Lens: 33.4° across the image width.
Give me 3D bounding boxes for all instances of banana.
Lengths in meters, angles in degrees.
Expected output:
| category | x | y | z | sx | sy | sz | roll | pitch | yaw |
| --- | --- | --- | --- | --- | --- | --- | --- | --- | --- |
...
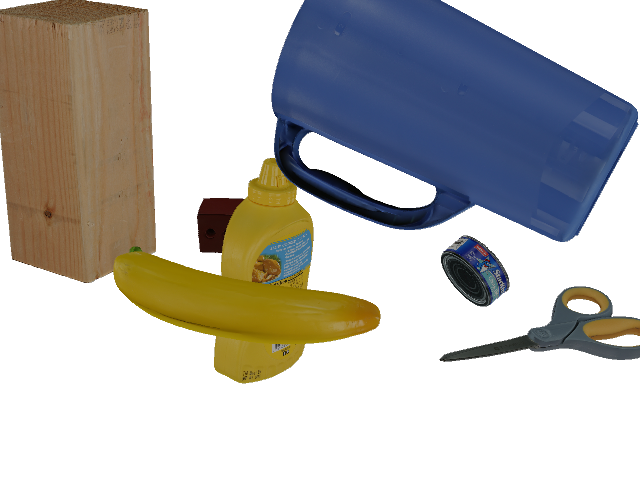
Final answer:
| category | x | y | z | sx | sy | sz | roll | pitch | yaw |
| --- | --- | --- | --- | --- | --- | --- | --- | --- | --- |
| banana | -0.062 | 0.034 | 0.680 | 0.198 | 0.037 | 0.069 | 15 | 33 | 25 |

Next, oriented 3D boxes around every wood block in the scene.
| category | x | y | z | sx | sy | sz | roll | pitch | yaw |
| --- | --- | --- | --- | --- | --- | --- | --- | --- | --- |
| wood block | -0.197 | -0.083 | 0.865 | 0.091 | 0.206 | 0.090 | 15 | 25 | 28 |

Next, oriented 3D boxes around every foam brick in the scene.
| category | x | y | z | sx | sy | sz | roll | pitch | yaw |
| --- | --- | --- | --- | --- | --- | --- | --- | --- | --- |
| foam brick | -0.110 | -0.019 | 1.316 | 0.078 | 0.053 | 0.051 | 1 | 27 | 5 |

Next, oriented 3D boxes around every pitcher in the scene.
| category | x | y | z | sx | sy | sz | roll | pitch | yaw |
| --- | --- | --- | --- | --- | --- | --- | --- | --- | --- |
| pitcher | 0.091 | -0.088 | 0.769 | 0.243 | 0.149 | 0.144 | 29 | 50 | 12 |

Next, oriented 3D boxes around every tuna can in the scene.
| category | x | y | z | sx | sy | sz | roll | pitch | yaw |
| --- | --- | --- | --- | --- | --- | --- | --- | --- | --- |
| tuna can | 0.185 | 0.038 | 1.288 | 0.033 | 0.086 | 0.086 | -38 | 13 | -17 |

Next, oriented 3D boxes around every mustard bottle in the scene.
| category | x | y | z | sx | sy | sz | roll | pitch | yaw |
| --- | --- | --- | --- | --- | --- | --- | --- | --- | --- |
| mustard bottle | -0.046 | 0.022 | 0.922 | 0.058 | 0.192 | 0.096 | 22 | 28 | 34 |

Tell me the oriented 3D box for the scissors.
| category | x | y | z | sx | sy | sz | roll | pitch | yaw |
| --- | --- | --- | --- | --- | --- | --- | --- | --- | --- |
| scissors | 0.177 | 0.068 | 0.868 | 0.201 | 0.016 | 0.096 | 2 | 32 | -16 |
